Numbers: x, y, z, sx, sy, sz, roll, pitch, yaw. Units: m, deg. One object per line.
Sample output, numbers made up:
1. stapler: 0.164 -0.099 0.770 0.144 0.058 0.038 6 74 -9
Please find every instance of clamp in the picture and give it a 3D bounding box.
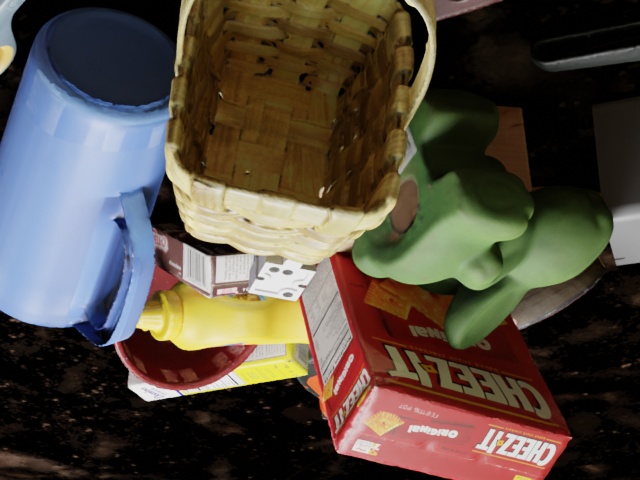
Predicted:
1. clamp: 0.260 -0.144 0.721 0.209 0.036 0.165 17 144 -24

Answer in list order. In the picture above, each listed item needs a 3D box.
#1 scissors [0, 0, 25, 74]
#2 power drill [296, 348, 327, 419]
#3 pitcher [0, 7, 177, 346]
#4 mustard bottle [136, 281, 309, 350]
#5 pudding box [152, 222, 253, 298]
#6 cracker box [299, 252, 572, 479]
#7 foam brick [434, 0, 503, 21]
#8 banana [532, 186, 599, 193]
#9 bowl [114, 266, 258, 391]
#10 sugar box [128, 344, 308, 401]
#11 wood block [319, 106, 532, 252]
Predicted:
1. scissors: -0.204 -0.157 0.721 0.202 0.016 0.096 -37 174 13
2. power drill: 0.024 0.126 1.125 0.185 0.057 0.187 -14 142 27
3. pitcher: -0.172 -0.042 0.787 0.149 0.145 0.243 23 138 -9
4. mustard bottle: -0.070 0.062 0.906 0.191 0.058 0.096 2 -172 -36
5. pudding box: -0.076 0.012 0.877 0.089 0.039 0.114 -6 -162 -32
6. cracker box: 0.080 0.085 0.826 0.164 0.214 0.072 16 117 -19
7. foam brick: 0.077 -0.183 0.652 0.053 0.051 0.078 -14 144 20
8. banana: 0.195 -0.013 0.897 0.197 0.069 0.037 -8 171 -10
9. bowl: -0.123 0.053 0.970 0.161 0.162 0.055 31 180 -38
10. sugar box: -0.099 0.099 1.050 0.176 0.093 0.048 -12 146 20
11. wood block: 0.048 -0.048 0.824 0.206 0.091 0.090 3 147 -4
